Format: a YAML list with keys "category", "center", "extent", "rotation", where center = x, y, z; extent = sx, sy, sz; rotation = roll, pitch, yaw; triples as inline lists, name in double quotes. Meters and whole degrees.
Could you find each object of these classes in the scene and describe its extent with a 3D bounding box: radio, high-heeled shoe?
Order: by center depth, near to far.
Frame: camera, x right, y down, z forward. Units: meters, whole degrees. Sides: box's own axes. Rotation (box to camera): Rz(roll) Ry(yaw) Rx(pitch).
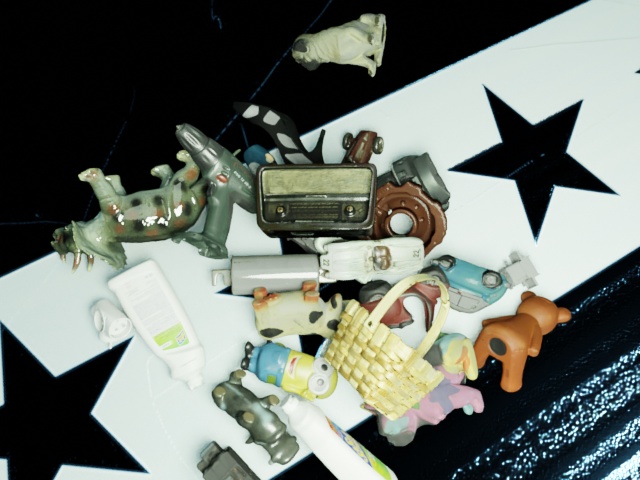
- category: "radio"
  center: [-0.006, -0.072, 1.020]
  extent: [0.230, 0.073, 0.131]
  rotation: [0, 77, 8]
- category: "high-heeled shoe"
  center: [-0.094, -0.198, 1.143]
  extent: [0.249, 0.086, 0.145]
  rotation: [23, 99, 16]

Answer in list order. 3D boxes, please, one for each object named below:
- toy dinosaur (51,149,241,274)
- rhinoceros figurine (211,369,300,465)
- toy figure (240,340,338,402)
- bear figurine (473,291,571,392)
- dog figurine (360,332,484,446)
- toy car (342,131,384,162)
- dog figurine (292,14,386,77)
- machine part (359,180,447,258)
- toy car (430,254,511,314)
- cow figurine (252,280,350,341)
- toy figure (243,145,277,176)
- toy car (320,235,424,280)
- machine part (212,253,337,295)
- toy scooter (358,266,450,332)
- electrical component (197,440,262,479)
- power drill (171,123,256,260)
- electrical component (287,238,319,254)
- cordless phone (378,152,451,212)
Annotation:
- category: "toy dinosaur"
  center: [-0.322, -0.058, 1.044]
  extent: [0.405, 0.131, 0.192]
  rotation: [-16, 90, -16]
- category: "rhinoceros figurine"
  center: [-0.118, 0.318, 0.953]
  extent: [0.190, 0.112, 0.073]
  rotation: [37, 44, 19]
- category: "toy figure"
  center: [-0.054, 0.238, 0.998]
  extent: [0.180, 0.089, 0.082]
  rotation: [13, 87, 7]
- category: "bear figurine"
  center: [0.394, 0.186, 1.058]
  extent: [0.196, 0.131, 0.120]
  rotation: [-19, 37, -41]
- category: "dog figurine"
  center: [0.182, 0.275, 1.000]
  extent: [0.219, 0.108, 0.191]
  rotation: [-5, 75, -5]
- category: "toy car"
  center: [0.067, -0.151, 1.128]
  extent: [0.089, 0.053, 0.202]
  rotation: [14, 71, 30]
- category: "dog figurine"
  center: [0.045, -0.454, 1.216]
  extent: [0.191, 0.121, 0.172]
  rotation: [11, 38, 15]
- category: "machine part"
  center: [0.163, -0.033, 1.075]
  extent: [0.180, 0.056, 0.179]
  rotation: [3, 104, 12]
- category: "toy car"
  center: [0.289, 0.093, 1.069]
  extent: [0.162, 0.109, 0.103]
  rotation: [18, 90, 8]
- category: "cow figurine"
  center: [-0.025, 0.145, 1.007]
  extent: [0.195, 0.086, 0.127]
  rotation: [-7, 115, -6]
- category: "toy figure"
  center: [-0.097, -0.127, 1.111]
  extent: [0.058, 0.064, 0.154]
  rotation: [-37, 79, -12]
- category: "toy car"
  center: [0.100, 0.033, 1.025]
  extent: [0.202, 0.056, 0.073]
  rotation: [-5, 102, -7]
- category: "machine part"
  center: [-0.088, 0.066, 1.047]
  extent: [0.243, 0.079, 0.079]
  rotation: [-1, 73, -6]
- category: "toy scooter"
  center: [0.170, 0.134, 1.049]
  extent: [0.184, 0.075, 0.135]
  rotation: [-16, 103, 11]
- category: "electrical component"
  center: [-0.150, 0.404, 0.918]
  extent: [0.134, 0.115, 0.058]
  rotation: [44, 72, 6]
- category: "power drill"
  center: [-0.210, -0.080, 1.017]
  extent: [0.231, 0.086, 0.207]
  rotation: [35, 54, -40]
- category: "electrical component"
  center: [-0.002, -0.003, 1.093]
  extent: [0.119, 0.047, 0.075]
  rotation: [35, 74, 6]
- category: "cordless phone"
  center: [0.167, -0.091, 1.132]
  extent: [0.184, 0.088, 0.146]
  rotation: [-25, 78, -1]
